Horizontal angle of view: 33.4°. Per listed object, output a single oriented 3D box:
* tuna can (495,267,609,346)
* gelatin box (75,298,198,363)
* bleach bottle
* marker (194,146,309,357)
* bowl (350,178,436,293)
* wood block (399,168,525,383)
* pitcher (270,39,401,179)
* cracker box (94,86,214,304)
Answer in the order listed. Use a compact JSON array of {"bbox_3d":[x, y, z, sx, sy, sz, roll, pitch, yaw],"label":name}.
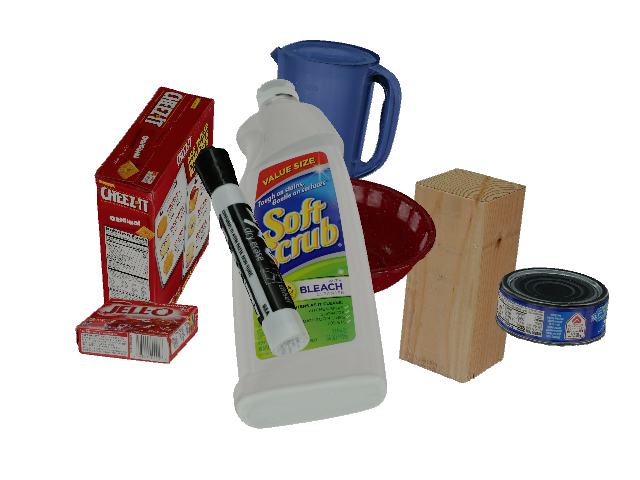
[{"bbox_3d":[0.182,0.050,0.838,0.086,0.034,0.086,2,19,-1],"label":"tuna can"},{"bbox_3d":[-0.164,0.079,0.960,0.089,0.030,0.073,5,18,13],"label":"gelatin box"},{"bbox_3d":[-0.022,-0.003,0.740,0.102,0.251,0.068,-10,-29,-1],"label":"bleach bottle"},{"bbox_3d":[-0.036,0.001,0.518,0.020,0.121,0.020,-19,-31,-12],"label":"marker"},{"bbox_3d":[0.023,0.005,0.988,0.162,0.055,0.162,4,33,-3],"label":"bowl"},{"bbox_3d":[0.154,0.037,1.168,0.090,0.206,0.090,18,24,35],"label":"wood block"},{"bbox_3d":[0.008,-0.134,1.404,0.144,0.243,0.149,-2,24,-18],"label":"pitcher"},{"bbox_3d":[-0.175,-0.029,1.138,0.072,0.214,0.164,15,44,9],"label":"cracker box"}]
